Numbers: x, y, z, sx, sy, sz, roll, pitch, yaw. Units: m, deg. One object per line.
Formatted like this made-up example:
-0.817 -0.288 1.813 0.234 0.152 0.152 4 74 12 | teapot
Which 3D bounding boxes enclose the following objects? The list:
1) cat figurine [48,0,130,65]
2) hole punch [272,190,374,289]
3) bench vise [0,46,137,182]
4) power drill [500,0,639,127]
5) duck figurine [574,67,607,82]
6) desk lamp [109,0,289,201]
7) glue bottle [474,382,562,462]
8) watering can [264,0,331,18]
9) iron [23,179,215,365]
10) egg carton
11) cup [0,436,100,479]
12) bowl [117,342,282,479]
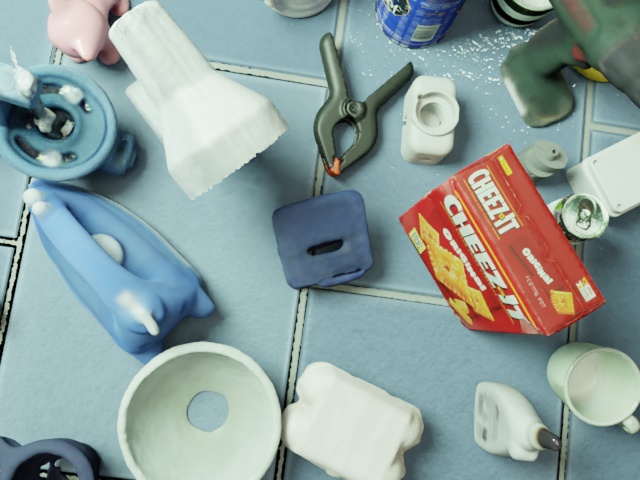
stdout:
-0.265 -0.252 0.640 0.067 0.117 0.128 4 83 -4 | cat figurine
0.006 0.002 0.645 0.108 0.091 0.101 -15 84 -6 | hole punch
-0.308 -0.121 0.569 0.207 0.219 0.121 -3 83 -5 | bench vise
0.287 -0.205 0.635 0.075 0.208 0.229 -25 85 -7 | power drill
0.363 -0.248 0.708 0.104 0.086 0.077 22 82 -2 | duck figurine
-0.131 -0.134 0.589 0.118 0.213 0.203 -38 87 -8 | desk lamp
0.206 0.195 0.597 0.037 0.173 0.078 7 82 -3 | glue bottle
-0.021 -0.347 0.634 0.101 0.194 0.173 15 82 -2 | watering can
-0.235 0.014 0.598 0.258 0.141 0.119 44 82 2 | iron
0.034 0.208 0.633 0.150 0.069 0.107 26 82 -1 | egg carton
-0.278 0.237 0.591 0.118 0.095 0.092 37 82 1 | cup
-0.124 0.193 0.619 0.167 0.074 0.167 1 83 -5 | bowl
